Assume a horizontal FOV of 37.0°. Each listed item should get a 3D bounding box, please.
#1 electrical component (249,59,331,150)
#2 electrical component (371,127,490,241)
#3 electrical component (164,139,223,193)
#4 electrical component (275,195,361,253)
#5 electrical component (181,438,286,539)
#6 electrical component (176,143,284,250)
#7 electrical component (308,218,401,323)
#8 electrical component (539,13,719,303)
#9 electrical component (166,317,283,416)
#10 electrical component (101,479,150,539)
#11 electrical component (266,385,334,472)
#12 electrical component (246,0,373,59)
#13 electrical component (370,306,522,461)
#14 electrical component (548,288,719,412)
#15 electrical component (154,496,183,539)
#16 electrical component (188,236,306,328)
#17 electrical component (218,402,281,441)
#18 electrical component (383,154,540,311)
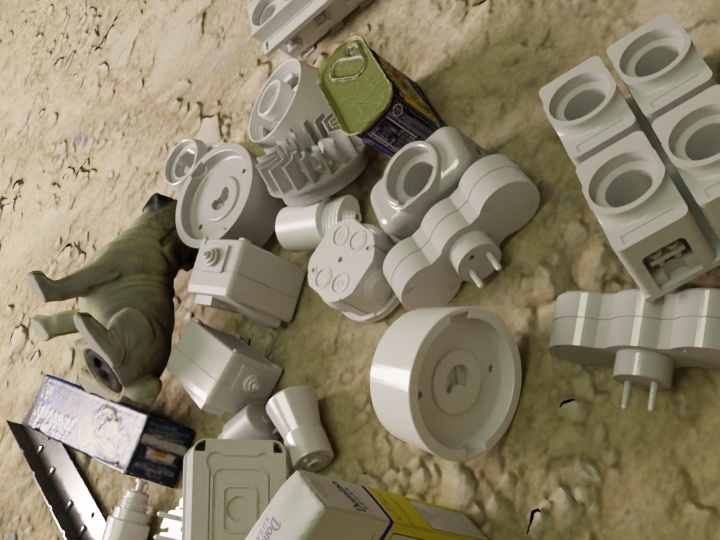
[{"bbox_3d":[-0.062,-0.153,1.044,0.099,0.064,0.099,-39,37,38],"label":"electrical component"},{"bbox_3d":[0.058,-0.066,0.869,0.095,0.059,0.053,-40,47,22],"label":"electrical component"},{"bbox_3d":[-0.163,-0.099,1.102,0.058,0.057,0.078,4,73,45],"label":"electrical component"},{"bbox_3d":[-0.032,-0.041,0.955,0.081,0.043,0.043,-8,64,42],"label":"electrical component"},{"bbox_3d":[-0.102,0.195,0.862,0.057,0.078,0.113,128,143,-64],"label":"electrical component"},{"bbox_3d":[-0.120,-0.061,1.038,0.108,0.060,0.108,-21,56,36],"label":"electrical component"},{"bbox_3d":[0.000,0.000,0.898,0.080,0.051,0.080,-21,56,36],"label":"electrical component"},{"bbox_3d":[0.194,-0.082,0.704,0.105,0.060,0.186,-31,38,16],"label":"electrical component"},{"bbox_3d":[-0.120,0.094,0.958,0.096,0.062,0.061,30,91,48],"label":"electrical component"},{"bbox_3d":[-0.213,0.233,0.994,0.040,0.040,0.078,2,71,45],"label":"electrical component"},{"bbox_3d":[-0.047,0.133,0.884,0.044,0.044,0.065,-41,51,21],"label":"electrical component"},{"bbox_3d":[-0.047,-0.269,1.072,0.121,0.063,0.078,-35,49,27],"label":"electrical component"},{"bbox_3d":[0.056,0.077,0.766,0.060,0.108,0.108,5,73,52],"label":"electrical component"},{"bbox_3d":[0.183,0.055,0.691,0.138,0.052,0.073,-3,68,43],"label":"electrical component"},{"bbox_3d":[-0.141,0.221,0.903,0.047,0.077,0.065,-15,60,39],"label":"electrical component"},{"bbox_3d":[-0.107,0.010,0.962,0.062,0.096,0.061,5,74,45],"label":"electrical component"},{"bbox_3d":[-0.103,0.149,0.930,0.078,0.040,0.040,-42,46,21],"label":"electrical component"},{"bbox_3d":[0.084,-0.016,0.823,0.138,0.052,0.073,-47,44,16],"label":"electrical component"}]
